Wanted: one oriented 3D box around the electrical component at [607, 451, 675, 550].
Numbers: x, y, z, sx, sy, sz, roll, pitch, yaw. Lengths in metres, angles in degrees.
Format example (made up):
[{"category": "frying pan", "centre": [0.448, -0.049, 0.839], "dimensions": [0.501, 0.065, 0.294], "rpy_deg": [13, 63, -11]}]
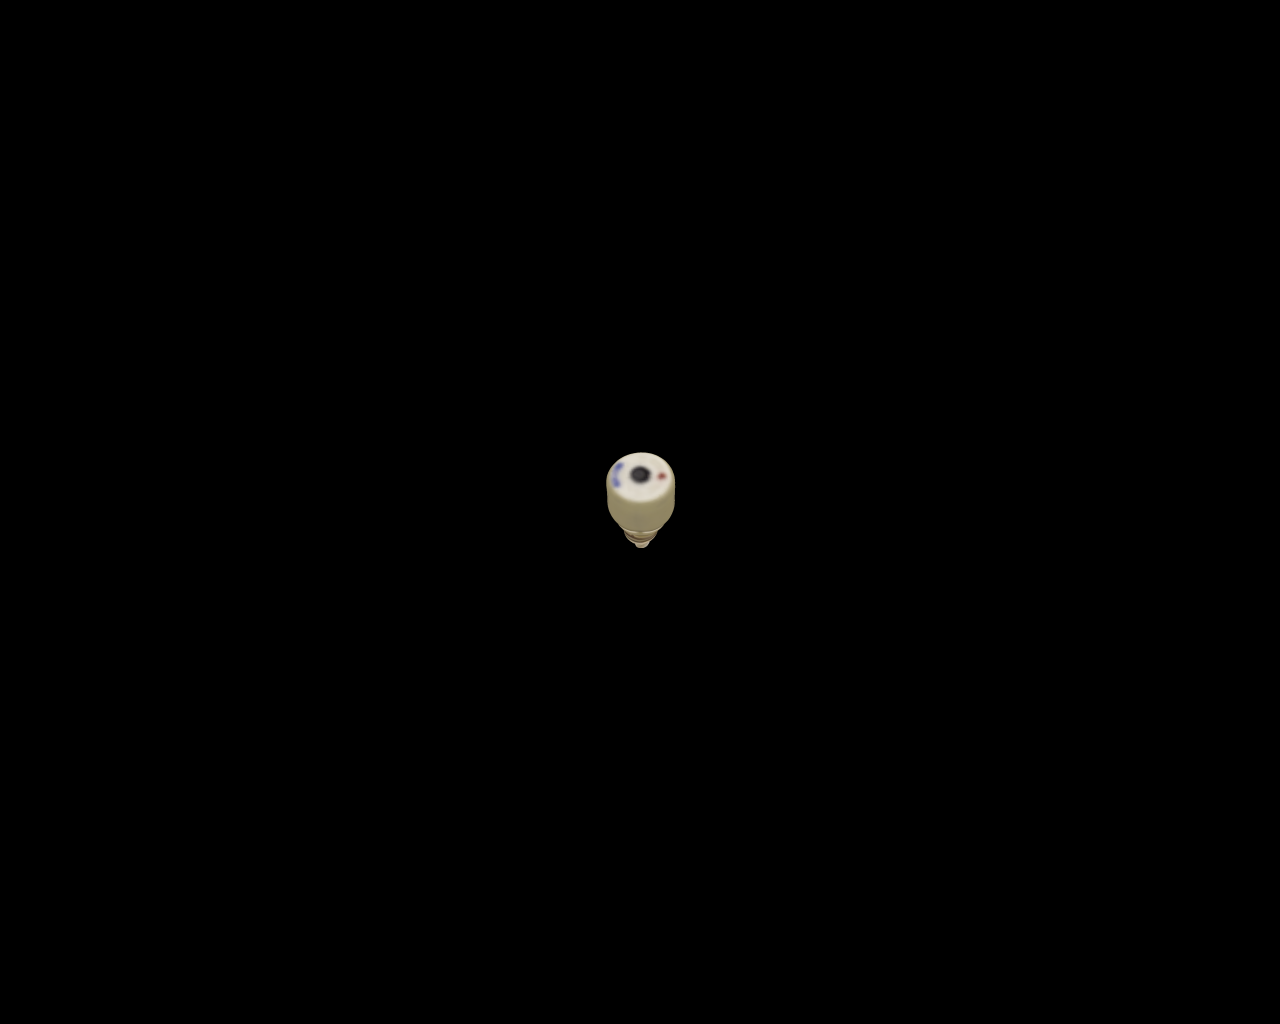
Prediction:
[{"category": "electrical component", "centre": [0.001, -0.003, 0.650], "dimensions": [0.040, 0.040, 0.078], "rpy_deg": [0, -34, 0]}]
